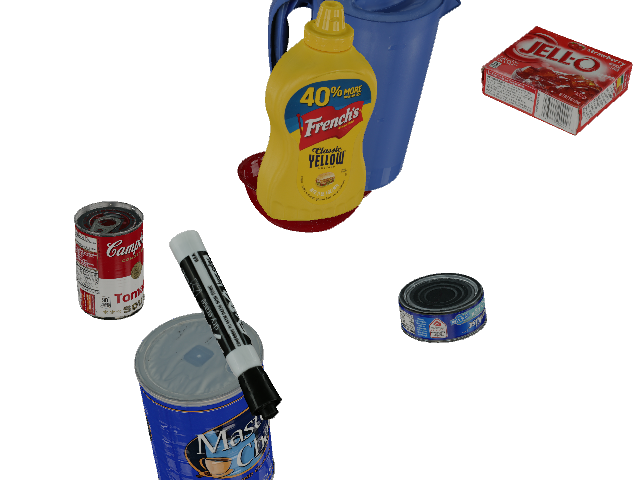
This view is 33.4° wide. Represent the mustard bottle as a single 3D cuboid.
[{"bbox_3d":[0.000,-0.111,0.908,0.096,0.192,0.058,-8,36,-21],"label":"mustard bottle"}]

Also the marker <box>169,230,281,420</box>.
[{"bbox_3d":[-0.054,0.048,0.611,0.020,0.121,0.020,-25,-21,-11],"label":"marker"}]

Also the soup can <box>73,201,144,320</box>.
[{"bbox_3d":[-0.213,0.021,1.078,0.068,0.102,0.068,3,29,-2],"label":"soup can"}]

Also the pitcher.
[{"bbox_3d":[0.037,-0.171,1.113,0.149,0.243,0.144,32,51,22],"label":"pitcher"}]

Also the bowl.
[{"bbox_3d":[-0.020,-0.054,1.263,0.162,0.055,0.162,6,26,-3],"label":"bowl"}]

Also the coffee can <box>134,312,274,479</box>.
[{"bbox_3d":[-0.093,0.145,0.887,0.103,0.140,0.103,-2,37,1],"label":"coffee can"}]

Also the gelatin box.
[{"bbox_3d":[0.180,-0.125,0.817,0.089,0.030,0.073,31,54,31],"label":"gelatin box"}]

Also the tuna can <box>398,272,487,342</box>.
[{"bbox_3d":[0.120,0.065,1.054,0.086,0.034,0.086,-8,25,3],"label":"tuna can"}]
